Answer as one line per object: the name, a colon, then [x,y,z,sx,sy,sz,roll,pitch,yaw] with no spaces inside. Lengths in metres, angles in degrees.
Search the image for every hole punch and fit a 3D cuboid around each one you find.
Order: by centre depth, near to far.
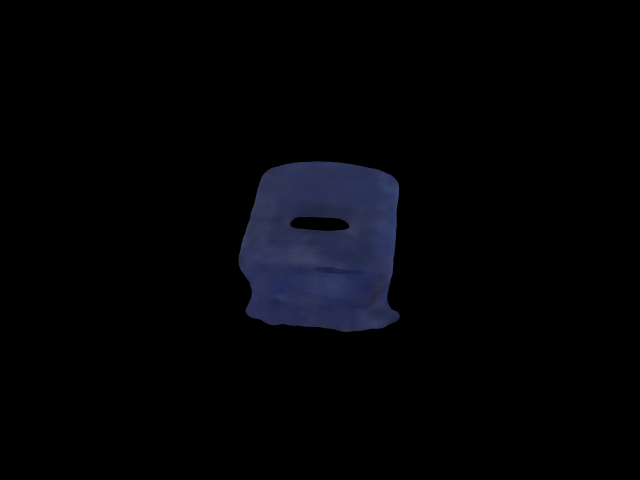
hole punch: [0.004,0.001,0.400,0.108,0.091,0.101,3,26,7]
